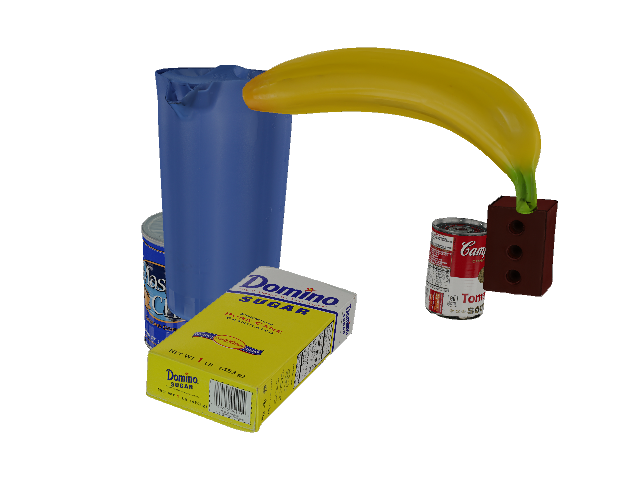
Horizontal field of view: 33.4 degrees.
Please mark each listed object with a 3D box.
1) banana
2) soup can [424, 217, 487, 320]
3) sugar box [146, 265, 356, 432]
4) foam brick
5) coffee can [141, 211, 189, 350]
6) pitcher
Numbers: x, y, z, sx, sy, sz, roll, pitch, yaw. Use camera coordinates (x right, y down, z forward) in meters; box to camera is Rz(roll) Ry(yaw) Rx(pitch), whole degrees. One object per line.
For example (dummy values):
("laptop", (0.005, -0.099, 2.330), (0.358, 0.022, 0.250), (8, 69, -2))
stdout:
("banana", (0.047, -0.078, 0.605), (0.198, 0.069, 0.037), (23, -31, 30))
("soup can", (0.155, 0.031, 1.207), (0.068, 0.102, 0.068), (3, 15, -1))
("sugar box", (-0.048, 0.077, 0.828), (0.093, 0.048, 0.176), (16, 29, 20))
("foam brick", (0.173, 0.004, 0.925), (0.053, 0.078, 0.051), (6, 15, 21))
("coffee can", (-0.147, 0.047, 1.193), (0.103, 0.140, 0.103), (2, 23, -1))
("pitcher", (-0.088, -0.049, 1.039), (0.149, 0.243, 0.145), (-2, 15, -17))
